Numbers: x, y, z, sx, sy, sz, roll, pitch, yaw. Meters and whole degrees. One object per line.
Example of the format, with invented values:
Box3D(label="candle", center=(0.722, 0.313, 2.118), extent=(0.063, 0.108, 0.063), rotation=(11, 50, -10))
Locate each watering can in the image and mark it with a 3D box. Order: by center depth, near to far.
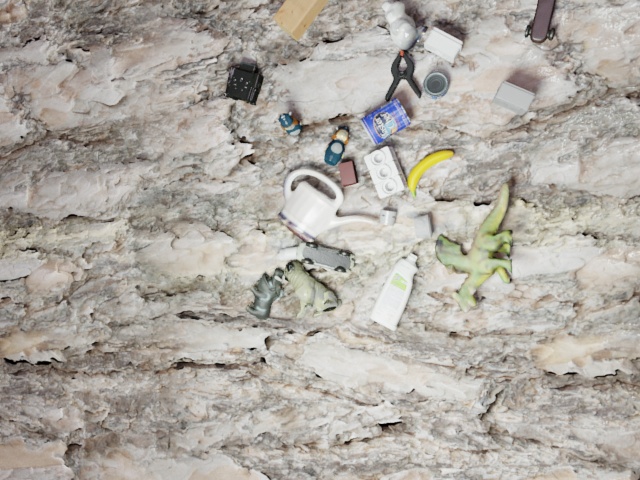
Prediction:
Box3D(label="watering can", center=(0.005, -0.087, 1.730), extent=(0.349, 0.223, 0.104), rotation=(38, 8, 10))

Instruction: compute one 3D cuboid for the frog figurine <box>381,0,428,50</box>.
Box3D(label="frog figurine", center=(0.255, -0.696, 1.665), extent=(0.159, 0.120, 0.140), rotation=(31, 37, -9))

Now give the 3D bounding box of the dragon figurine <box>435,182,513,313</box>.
Box3D(label="dragon figurine", center=(0.487, 0.027, 1.643), extent=(0.242, 0.411, 0.122), rotation=(-1, -1, 19))
